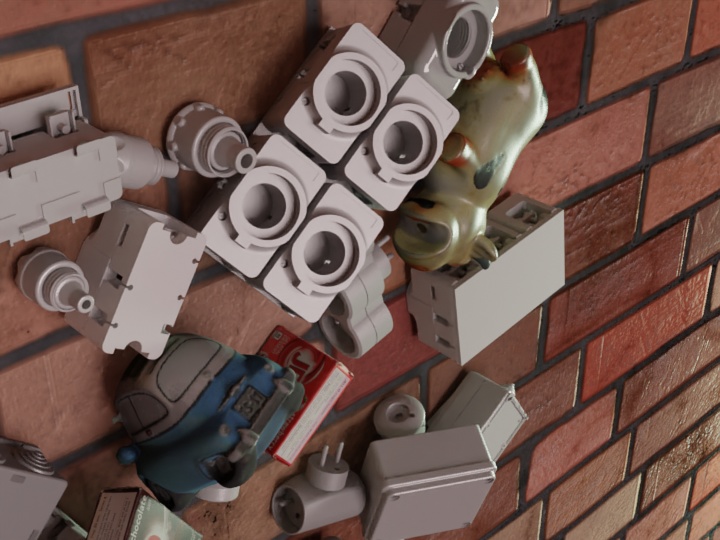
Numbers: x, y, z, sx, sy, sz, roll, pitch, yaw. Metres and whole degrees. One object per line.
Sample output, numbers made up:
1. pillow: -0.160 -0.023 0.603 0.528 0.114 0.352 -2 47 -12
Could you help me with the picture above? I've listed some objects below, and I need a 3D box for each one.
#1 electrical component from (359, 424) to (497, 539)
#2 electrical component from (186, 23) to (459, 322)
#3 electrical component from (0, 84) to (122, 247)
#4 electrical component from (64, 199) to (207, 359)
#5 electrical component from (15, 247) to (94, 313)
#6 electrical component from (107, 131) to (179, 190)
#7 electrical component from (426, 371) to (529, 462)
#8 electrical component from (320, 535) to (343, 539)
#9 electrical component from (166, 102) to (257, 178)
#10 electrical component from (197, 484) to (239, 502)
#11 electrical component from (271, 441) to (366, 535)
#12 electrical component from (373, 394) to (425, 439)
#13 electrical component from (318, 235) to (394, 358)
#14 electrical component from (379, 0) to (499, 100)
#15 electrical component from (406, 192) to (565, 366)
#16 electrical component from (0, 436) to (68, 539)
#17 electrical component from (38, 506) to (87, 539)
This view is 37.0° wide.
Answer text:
1. electrical component: 0.057 0.197 0.989 0.109 0.056 0.108 -7 143 -16
2. electrical component: -0.025 -0.068 0.761 0.105 0.060 0.186 38 81 -21
3. electrical component: -0.202 -0.049 0.610 0.121 0.063 0.078 -26 129 -36
4. electrical component: -0.150 0.004 0.705 0.050 0.056 0.089 15 100 -50
5. electrical component: -0.185 0.010 0.664 0.035 0.061 0.035 -25 128 -37
6. electrical component: -0.143 -0.068 0.688 0.061 0.035 0.035 5 107 -51
7. electrical component: 0.119 0.148 1.077 0.096 0.061 0.061 -52 140 -12
8. electrical component: -0.035 0.277 0.991 0.047 0.055 0.055 -17 123 -45
9. electrical component: -0.094 -0.081 0.711 0.048 0.062 0.048 -25 129 -37
10. electrical component: -0.112 0.153 0.847 0.040 0.040 0.046 1 105 -48
11. electrical component: -0.032 0.188 0.950 0.077 0.043 0.079 -4 114 -46
12. electrical component: 0.040 0.150 1.007 0.048 0.048 0.062 -43 145 -22
13. electrical component: 0.000 0.000 0.869 0.074 0.052 0.138 -38 135 -27
14. electrical component: 0.061 -0.182 0.825 0.054 0.059 0.095 30 88 -51
15. electrical component: 0.118 0.004 0.992 0.150 0.062 0.089 -34 133 -30
16. electrical component: -0.248 0.154 0.689 0.100 0.048 0.099 31 87 -51
17. electrical component: -0.204 0.205 0.756 0.042 0.064 0.081 -47 139 -16
